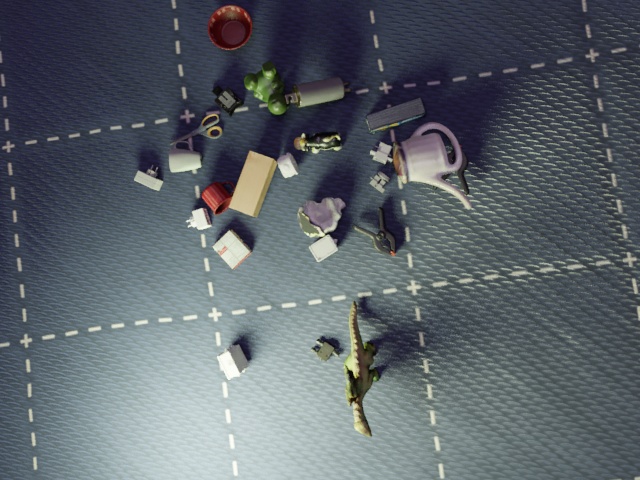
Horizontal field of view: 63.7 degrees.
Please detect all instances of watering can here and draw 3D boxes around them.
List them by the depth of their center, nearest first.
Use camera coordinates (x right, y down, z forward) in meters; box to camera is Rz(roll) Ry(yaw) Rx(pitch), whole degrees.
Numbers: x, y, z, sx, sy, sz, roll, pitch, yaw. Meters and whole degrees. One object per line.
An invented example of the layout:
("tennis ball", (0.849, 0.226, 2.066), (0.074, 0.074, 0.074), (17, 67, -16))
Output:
("watering can", (0.364, -0.240, 1.702), (0.224, 0.102, 0.354), (-12, 64, 7))

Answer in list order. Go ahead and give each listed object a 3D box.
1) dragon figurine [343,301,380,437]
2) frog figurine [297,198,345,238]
("dragon figurine", (0.118, 0.416, 1.650), (0.122, 0.243, 0.411), (-10, 89, 9))
("frog figurine", (0.005, -0.089, 1.766), (0.138, 0.120, 0.162), (34, 55, 14))
